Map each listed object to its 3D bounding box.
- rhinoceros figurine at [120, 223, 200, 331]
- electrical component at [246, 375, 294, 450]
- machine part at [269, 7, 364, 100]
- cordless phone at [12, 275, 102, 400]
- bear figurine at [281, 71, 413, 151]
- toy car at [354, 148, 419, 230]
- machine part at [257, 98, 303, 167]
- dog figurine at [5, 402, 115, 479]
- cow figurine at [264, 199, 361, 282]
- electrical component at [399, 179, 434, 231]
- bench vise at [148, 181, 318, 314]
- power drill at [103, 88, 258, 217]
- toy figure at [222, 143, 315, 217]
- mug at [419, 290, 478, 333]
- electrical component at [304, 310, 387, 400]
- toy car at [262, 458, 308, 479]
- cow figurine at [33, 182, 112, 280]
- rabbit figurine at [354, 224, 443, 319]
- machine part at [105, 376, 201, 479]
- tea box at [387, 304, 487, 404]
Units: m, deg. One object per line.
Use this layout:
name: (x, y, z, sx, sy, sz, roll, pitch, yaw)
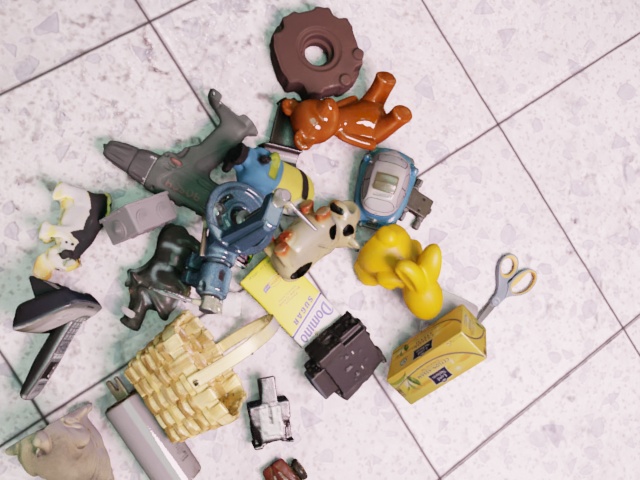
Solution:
rhinoceros figurine: (-0.267, 0.065, 0.902, 0.112, 0.073, 0.190, 26, 80, -10)
electrical component: (-0.090, 0.294, 0.931, 0.075, 0.048, 0.119, -11, 87, -14)
machine part: (-0.007, -0.347, 1.008, 0.179, 0.056, 0.179, 1, 84, -11)
cordless phone: (-0.424, 0.156, 0.820, 0.089, 0.146, 0.184, 23, 78, -1)
bear figurine: (0.042, -0.226, 0.955, 0.196, 0.132, 0.120, -1, 62, -33)
toy car: (0.115, -0.100, 0.979, 0.109, 0.103, 0.161, 18, 81, 5)
machine part: (-0.067, -0.196, 0.989, 0.084, 0.039, 0.138, 13, 83, -6)
dog figurine: (-0.364, 0.359, 0.808, 0.121, 0.172, 0.190, -30, 84, -3)
cow figurine: (-0.002, -0.003, 0.930, 0.195, 0.086, 0.127, -41, 134, -25)
electrical component: (0.188, -0.070, 1.040, 0.063, 0.021, 0.094, 29, 79, -8)
bench vise: (-0.124, -0.006, 0.805, 0.128, 0.241, 0.224, 36, 52, -24)
power drill: (-0.224, -0.160, 0.931, 0.232, 0.086, 0.207, 37, 75, -8)
toy figure: (-0.080, -0.106, 0.924, 0.180, 0.082, 0.089, 35, 77, -37)
mug: (0.221, 0.140, 1.004, 0.107, 0.081, 0.109, 33, 92, 4)
electrical component: (0.038, 0.210, 0.941, 0.134, 0.058, 0.114, -42, 120, -14)
toy car: (-0.029, 0.473, 0.926, 0.089, 0.053, 0.202, -31, 93, -10)
cow figurine: (-0.406, -0.007, 0.884, 0.098, 0.068, 0.167, 16, 82, -16)
rabbit figurine: (0.159, 0.056, 0.941, 0.122, 0.162, 0.173, -27, 74, -21)
machine part: (-0.270, 0.324, 0.874, 0.079, 0.079, 0.243, -34, 91, -13)
tea box: (0.203, 0.199, 0.937, 0.169, 0.098, 0.068, -41, 97, 25)
